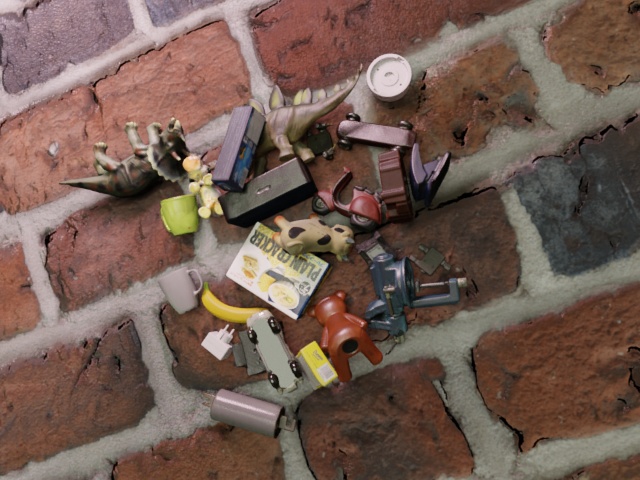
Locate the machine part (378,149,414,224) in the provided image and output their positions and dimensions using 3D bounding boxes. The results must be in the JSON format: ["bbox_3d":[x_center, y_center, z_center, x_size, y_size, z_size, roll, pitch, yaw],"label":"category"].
[{"bbox_3d":[0.176,-0.121,1.248,0.056,0.179,0.179,-10,82,14],"label":"machine part"}]

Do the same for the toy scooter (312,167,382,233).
[{"bbox_3d":[0.079,-0.104,1.314,0.184,0.075,0.135,22,81,14],"label":"toy scooter"}]

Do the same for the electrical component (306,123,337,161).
[{"bbox_3d":[0.004,-0.250,1.360,0.078,0.045,0.102,-9,82,10],"label":"electrical component"}]

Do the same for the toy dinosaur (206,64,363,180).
[{"bbox_3d":[-0.091,-0.279,1.334,0.472,0.105,0.198,-19,78,21],"label":"toy dinosaur"}]

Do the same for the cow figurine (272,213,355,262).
[{"bbox_3d":[-0.003,-0.004,1.277,0.127,0.195,0.085,52,135,42],"label":"cow figurine"}]

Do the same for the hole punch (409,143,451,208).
[{"bbox_3d":[0.243,-0.153,1.258,0.092,0.142,0.116,23,75,12],"label":"hole punch"}]

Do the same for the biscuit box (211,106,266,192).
[{"bbox_3d":[-0.194,-0.215,1.275,0.063,0.059,0.202,5,71,34],"label":"biscuit box"}]

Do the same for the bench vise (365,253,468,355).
[{"bbox_3d":[0.216,0.132,1.226,0.241,0.129,0.223,-9,91,18],"label":"bench vise"}]

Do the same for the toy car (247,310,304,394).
[{"bbox_3d":[-0.107,0.263,1.265,0.073,0.056,0.201,-28,81,1],"label":"toy car"}]

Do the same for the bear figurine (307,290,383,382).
[{"bbox_3d":[0.048,0.214,1.257,0.120,0.196,0.131,-30,113,-4],"label":"bear figurine"}]

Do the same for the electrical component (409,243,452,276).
[{"bbox_3d":[0.264,0.053,1.282,0.094,0.021,0.063,38,93,13],"label":"electrical component"}]

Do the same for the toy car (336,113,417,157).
[{"bbox_3d":[0.138,-0.257,1.328,0.202,0.053,0.089,12,76,17],"label":"toy car"}]

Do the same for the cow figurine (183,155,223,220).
[{"bbox_3d":[-0.293,-0.135,1.377,0.068,0.098,0.167,-22,92,0],"label":"cow figurine"}]

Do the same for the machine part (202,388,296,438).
[{"bbox_3d":[-0.175,0.422,1.308,0.243,0.079,0.079,13,87,12],"label":"machine part"}]

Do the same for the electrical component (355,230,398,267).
[{"bbox_3d":[0.148,0.043,1.291,0.075,0.048,0.119,-41,107,8],"label":"electrical component"}]

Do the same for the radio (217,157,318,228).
[{"bbox_3d":[-0.122,-0.111,1.327,0.230,0.131,0.073,-24,79,9],"label":"radio"}]

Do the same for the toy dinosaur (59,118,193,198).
[{"bbox_3d":[-0.498,-0.187,1.431,0.405,0.131,0.192,-33,78,13],"label":"toy dinosaur"}]

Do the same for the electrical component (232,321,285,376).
[{"bbox_3d":[-0.147,0.271,1.329,0.134,0.058,0.115,-18,78,9],"label":"electrical component"}]

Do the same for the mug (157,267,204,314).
[{"bbox_3d":[-0.347,0.128,1.381,0.110,0.081,0.107,-24,90,4],"label":"mug"}]
